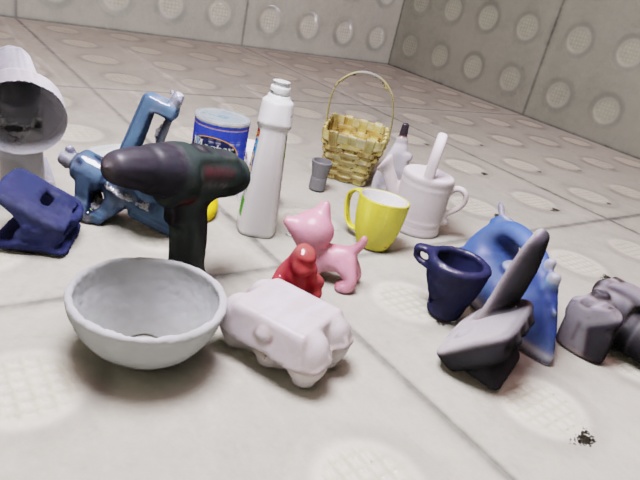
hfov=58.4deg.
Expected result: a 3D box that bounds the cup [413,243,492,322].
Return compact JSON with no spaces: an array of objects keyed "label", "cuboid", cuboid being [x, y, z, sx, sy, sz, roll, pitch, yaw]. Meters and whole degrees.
[{"label":"cup","cuboid":[0.178,0.063,0.830,0.117,0.095,0.092,27,28,28]}]

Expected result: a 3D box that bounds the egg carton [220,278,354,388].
[{"label":"egg carton","cuboid":[-0.041,0.103,0.663,0.150,0.069,0.107,24,27,23]}]

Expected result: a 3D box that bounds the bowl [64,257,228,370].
[{"label":"bowl","cuboid":[-0.186,0.088,0.617,0.167,0.075,0.167,11,25,-5]}]

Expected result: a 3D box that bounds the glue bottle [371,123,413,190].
[{"label":"glue bottle","cuboid":[0.160,-0.161,1.203,0.078,0.173,0.037,17,25,8]}]

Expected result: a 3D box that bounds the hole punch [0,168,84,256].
[{"label":"hole punch","cuboid":[-0.377,-0.041,0.776,0.101,0.091,0.108,7,25,-13]}]

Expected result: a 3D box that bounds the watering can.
[{"label":"watering can","cuboid":[0.196,-0.111,1.089,0.173,0.194,0.101,9,25,-10]}]

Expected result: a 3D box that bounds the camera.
[{"label":"camera","cuboid":[0.442,0.124,0.824,0.144,0.101,0.136,-8,32,-38]}]

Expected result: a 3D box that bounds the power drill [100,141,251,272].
[{"label":"power drill","cuboid":[-0.175,-0.024,0.699,0.075,0.208,0.230,23,26,21]}]

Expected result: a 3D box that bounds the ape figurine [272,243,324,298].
[{"label":"ape figurine","cuboid":[-0.029,0.048,0.760,0.078,0.092,0.076,5,26,-18]}]

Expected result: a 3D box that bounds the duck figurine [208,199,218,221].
[{"label":"duck figurine","cuboid":[-0.207,-0.082,0.955,0.077,0.086,0.105,19,25,13]}]

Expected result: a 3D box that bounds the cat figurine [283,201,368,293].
[{"label":"cat figurine","cuboid":[0.008,0.003,0.843,0.127,0.118,0.067,16,25,6]}]

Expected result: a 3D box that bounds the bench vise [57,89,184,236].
[{"label":"bench vise","cuboid":[-0.276,-0.118,0.835,0.208,0.220,0.121,5,26,-17]}]

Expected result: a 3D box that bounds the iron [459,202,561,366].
[{"label":"iron","cuboid":[0.300,0.051,0.859,0.119,0.141,0.257,6,26,-16]}]

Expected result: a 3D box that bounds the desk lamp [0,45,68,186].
[{"label":"desk lamp","cuboid":[-0.460,-0.174,0.869,0.118,0.213,0.202,-3,29,-32]}]

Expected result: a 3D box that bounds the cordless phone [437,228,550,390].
[{"label":"cordless phone","cuboid":[0.226,0.076,0.716,0.094,0.185,0.148,23,27,22]}]
